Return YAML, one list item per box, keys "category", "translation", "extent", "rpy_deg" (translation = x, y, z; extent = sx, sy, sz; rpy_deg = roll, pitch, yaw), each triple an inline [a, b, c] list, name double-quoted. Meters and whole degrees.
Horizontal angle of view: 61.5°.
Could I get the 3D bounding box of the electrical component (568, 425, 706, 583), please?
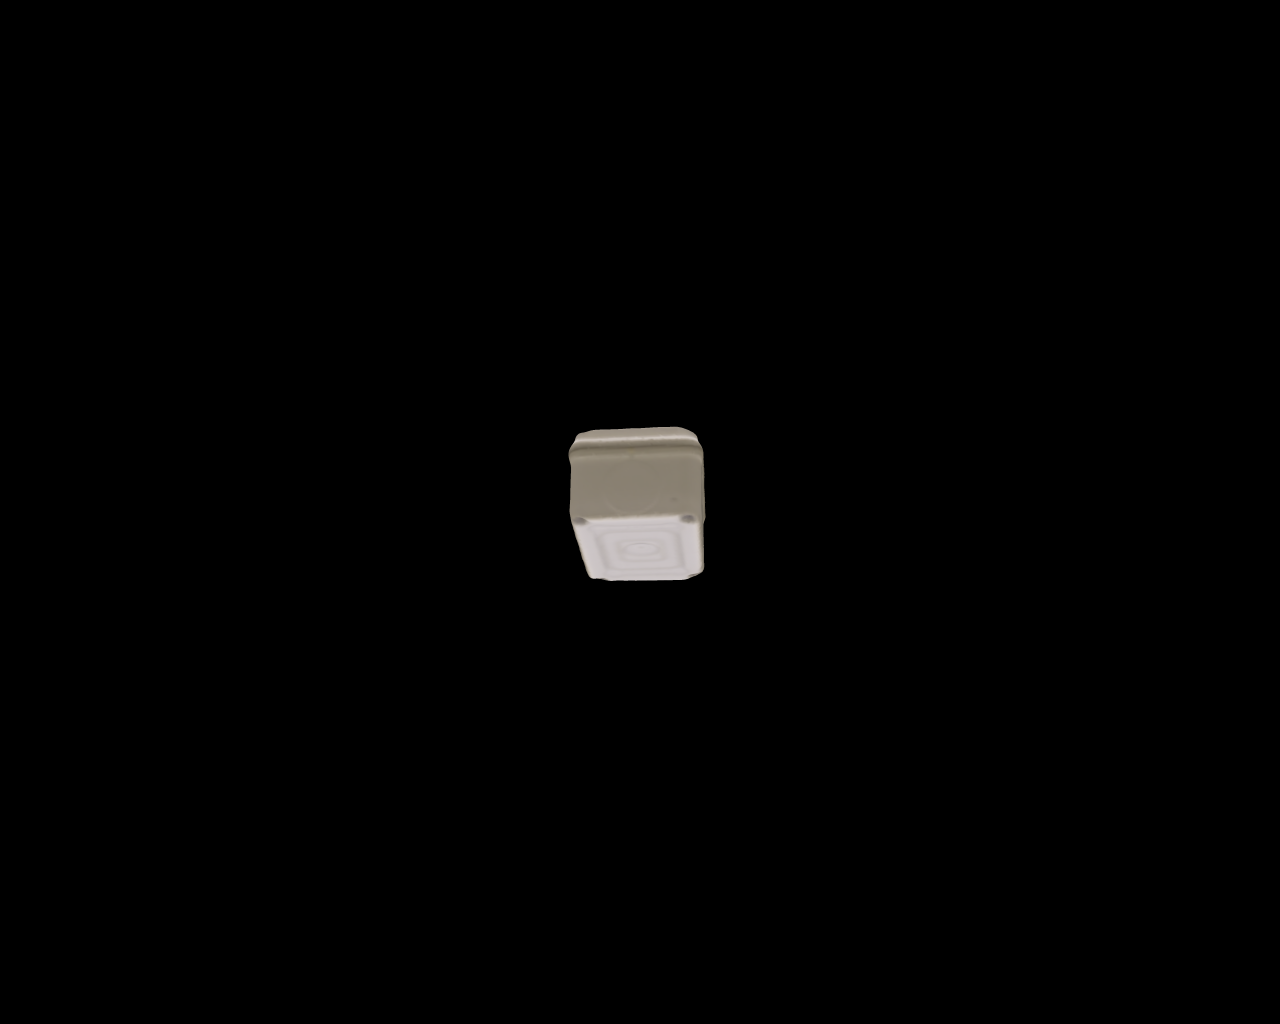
- category: "electrical component"
  translation: [0.001, -0.003, 0.650]
  extent: [0.078, 0.057, 0.113]
  rpy_deg: [-1, -23, 3]
